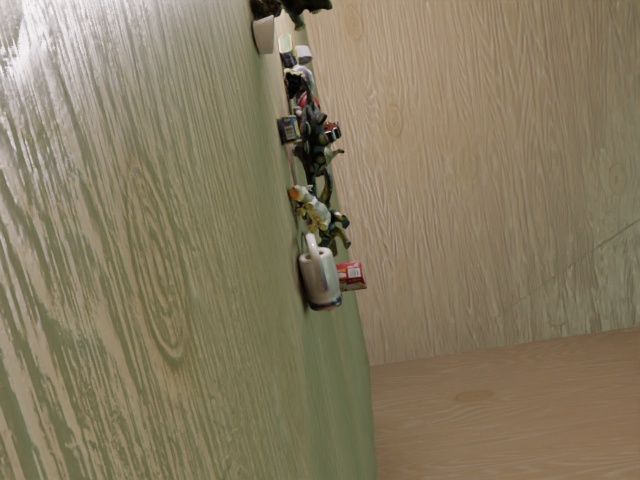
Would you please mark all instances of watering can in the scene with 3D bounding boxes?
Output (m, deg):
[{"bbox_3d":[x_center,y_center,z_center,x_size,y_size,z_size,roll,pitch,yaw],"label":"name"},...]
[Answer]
[{"bbox_3d":[-0.007,0.083,1.537,0.104,0.223,0.350,-13,10,-2],"label":"watering can"}]

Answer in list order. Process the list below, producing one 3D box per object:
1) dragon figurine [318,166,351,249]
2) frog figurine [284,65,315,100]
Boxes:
[{"bbox_3d":[0.006,-0.096,1.906,0.123,0.404,0.245,-13,22,-22],"label":"dragon figurine"},{"bbox_3d":[-0.071,-0.602,1.983,0.122,0.137,0.161,-28,2,19],"label":"frog figurine"}]
